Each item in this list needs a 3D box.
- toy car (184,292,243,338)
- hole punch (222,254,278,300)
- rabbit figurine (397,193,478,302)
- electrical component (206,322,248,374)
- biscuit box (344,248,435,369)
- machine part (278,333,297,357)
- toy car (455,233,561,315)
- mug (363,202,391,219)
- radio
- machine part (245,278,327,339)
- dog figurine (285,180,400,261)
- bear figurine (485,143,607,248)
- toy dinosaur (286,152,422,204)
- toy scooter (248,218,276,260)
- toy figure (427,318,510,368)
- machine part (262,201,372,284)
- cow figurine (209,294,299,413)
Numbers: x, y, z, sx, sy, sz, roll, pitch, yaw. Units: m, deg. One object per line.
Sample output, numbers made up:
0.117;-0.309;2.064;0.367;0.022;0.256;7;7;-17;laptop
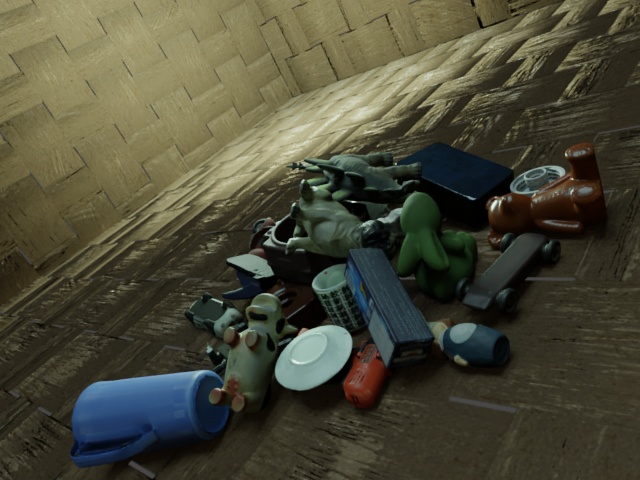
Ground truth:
-0.241;0.168;1.202;0.073;0.056;0.202;-46;26;-23;toy car
-0.144;0.093;1.189;0.116;0.092;0.142;18;10;24;hole punch
0.175;0.010;0.896;0.121;0.170;0.159;-15;25;32;rabbit figurine
-0.176;0.208;1.047;0.102;0.045;0.078;-35;21;-15;electrical component
0.096;0.094;0.804;0.063;0.059;0.203;-3;39;-18;biscuit box
-0.093;0.208;0.962;0.139;0.039;0.084;-28;16;6;machine part
0.291;0.052;0.826;0.089;0.053;0.202;15;43;44;toy car
0.121;-0.069;1.236;0.110;0.080;0.107;30;73;29;mug
0.276;-0.120;1.105;0.131;0.073;0.230;-31;40;-21;radio
-0.064;0.134;1.063;0.179;0.056;0.179;-24;23;11;machine part
0.048;-0.026;0.962;0.191;0.121;0.172;11;40;3;dog figurine
0.365;-0.065;0.898;0.196;0.131;0.120;-7;56;30;bear figurine
0.062;-0.135;1.130;0.198;0.105;0.472;-1;10;-21;toy dinosaur
-0.116;0.021;1.297;0.135;0.075;0.184;-7;56;29;toy scooter
0.188;0.141;0.752;0.064;0.057;0.155;-14;8;-37;toy figure
-0.002;-0.003;1.109;0.201;0.087;0.201;8;36;46;machine part
-0.100;0.183;0.879;0.086;0.127;0.195;1;70;27;cow figurine
